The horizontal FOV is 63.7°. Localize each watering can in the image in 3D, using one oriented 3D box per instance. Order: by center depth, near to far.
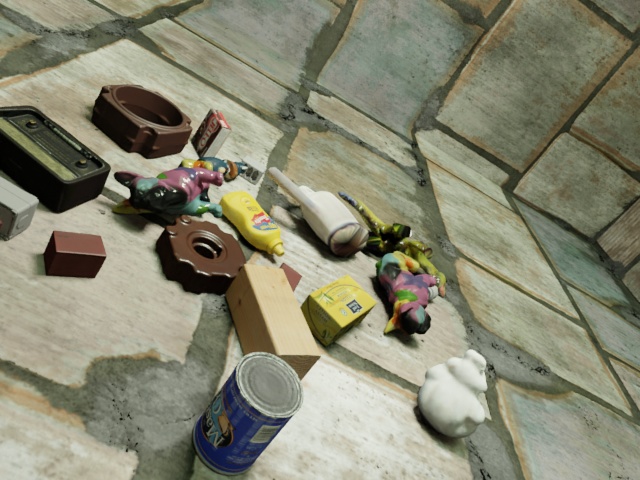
[{"bbox_3d":[0.004,-0.067,1.327,0.228,0.103,0.344,49,12,29],"label":"watering can"}]

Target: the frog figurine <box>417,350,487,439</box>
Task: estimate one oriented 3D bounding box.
[{"bbox_3d":[0.271,0.300,1.008,0.123,0.157,0.140,2,42,-45],"label":"frog figurine"}]

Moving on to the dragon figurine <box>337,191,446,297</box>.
[{"bbox_3d":[0.224,0.004,1.516,0.414,0.121,0.241,48,9,17],"label":"dragon figurine"}]
